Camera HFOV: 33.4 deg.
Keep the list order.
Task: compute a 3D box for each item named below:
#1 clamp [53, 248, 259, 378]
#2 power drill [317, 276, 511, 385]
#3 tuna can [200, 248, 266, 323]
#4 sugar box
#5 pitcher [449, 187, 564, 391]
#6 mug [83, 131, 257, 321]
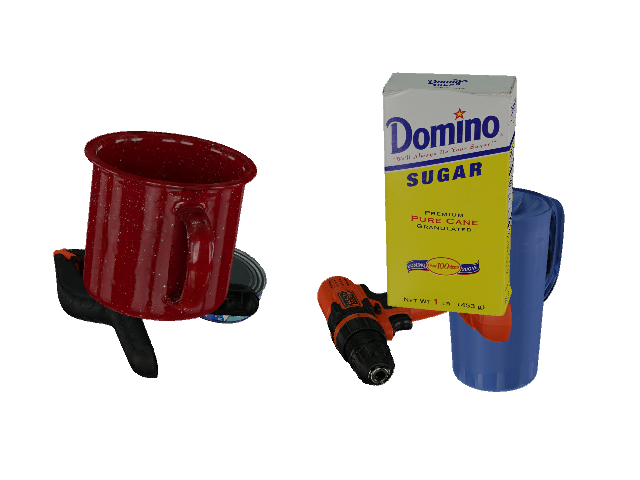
[{"bbox_3d":[-0.134,0.041,0.816,0.120,0.039,0.172,-19,36,-40],"label":"clamp"},{"bbox_3d":[0.102,0.084,1.127,0.187,0.057,0.184,-6,28,-12],"label":"power drill"},{"bbox_3d":[-0.098,0.041,1.036,0.086,0.034,0.086,15,33,-10],"label":"tuna can"},{"bbox_3d":[0.095,-0.033,0.789,0.093,0.176,0.048,3,28,15],"label":"sugar box"},{"bbox_3d":[0.228,0.058,1.339,0.149,0.243,0.145,1,21,12],"label":"pitcher"},{"bbox_3d":[-0.081,-0.003,0.578,0.093,0.081,0.117,-1,23,-27],"label":"mug"}]
